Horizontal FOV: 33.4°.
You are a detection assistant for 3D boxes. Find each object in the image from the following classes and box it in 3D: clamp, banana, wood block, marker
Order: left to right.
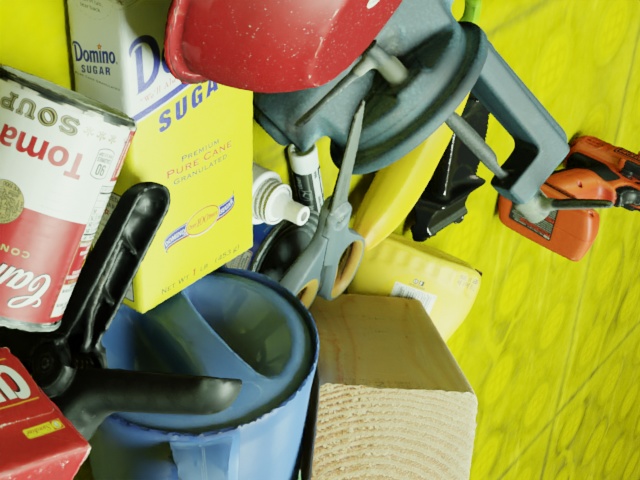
[{"bbox_3d":[-0.112,0.066,0.510,0.172,0.120,0.039,-43,144,18],"label":"clamp"},{"bbox_3d":[-0.004,-0.018,0.729,0.020,0.020,0.121,-46,145,-30],"label":"marker"},{"bbox_3d":[0.034,0.103,0.683,0.206,0.090,0.091,-105,-161,-79],"label":"wood block"},{"bbox_3d":[0.072,-0.081,0.781,0.069,0.037,0.198,17,96,-65],"label":"banana"}]

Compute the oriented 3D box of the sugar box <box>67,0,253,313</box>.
[{"bbox_3d":[-0.078,-0.059,0.556,0.093,0.048,0.176,-34,140,-42],"label":"sugar box"}]

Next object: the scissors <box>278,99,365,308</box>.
[{"bbox_3d":[-0.004,0.001,0.627,0.096,0.016,0.202,-45,161,-15],"label":"scissors"}]

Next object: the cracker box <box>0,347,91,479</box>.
[{"bbox_3d":[-0.210,0.150,0.423,0.163,0.072,0.214,-11,139,-55],"label":"cracker box"}]

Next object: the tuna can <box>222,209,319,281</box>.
[{"bbox_3d":[-0.032,0.015,0.695,0.086,0.034,0.086,-37,140,-39],"label":"tuna can"}]

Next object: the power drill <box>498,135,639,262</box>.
[{"bbox_3d":[0.276,-0.036,1.013,0.187,0.185,0.057,-17,126,-40],"label":"power drill"}]

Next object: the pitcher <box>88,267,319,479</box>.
[{"bbox_3d":[-0.072,0.149,0.630,0.149,0.145,0.243,-40,145,-41],"label":"pitcher"}]

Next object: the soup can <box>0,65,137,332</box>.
[{"bbox_3d":[-0.131,-0.019,0.478,0.068,0.069,0.102,14,100,-60],"label":"soup can"}]

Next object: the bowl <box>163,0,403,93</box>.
[{"bbox_3d":[0.003,-0.122,0.479,0.162,0.055,0.162,-50,172,-11],"label":"bowl"}]

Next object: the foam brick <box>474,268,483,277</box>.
[{"bbox_3d":[0.090,0.036,0.884,0.078,0.053,0.051,17,98,-59],"label":"foam brick"}]

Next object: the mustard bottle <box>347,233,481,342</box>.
[{"bbox_3d":[0.045,0.094,0.818,0.058,0.096,0.192,-109,-140,-78],"label":"mustard bottle"}]
